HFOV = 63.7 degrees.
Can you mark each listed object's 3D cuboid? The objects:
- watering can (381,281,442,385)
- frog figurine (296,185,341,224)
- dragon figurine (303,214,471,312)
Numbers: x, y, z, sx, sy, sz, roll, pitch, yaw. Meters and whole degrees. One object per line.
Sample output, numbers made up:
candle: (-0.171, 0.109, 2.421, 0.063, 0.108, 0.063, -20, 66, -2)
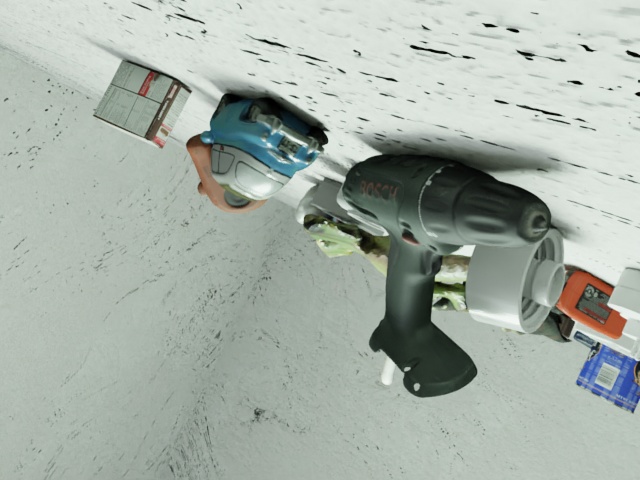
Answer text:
watering can: (0.206, 0.143, 1.191, 0.104, 0.342, 0.227, 17, -157, 20)
frog figurine: (0.003, -0.054, 1.077, 0.137, 0.122, 0.160, 1, -175, -41)
dragon figurine: (0.090, 0.016, 0.742, 0.242, 0.123, 0.409, 14, 176, -12)
